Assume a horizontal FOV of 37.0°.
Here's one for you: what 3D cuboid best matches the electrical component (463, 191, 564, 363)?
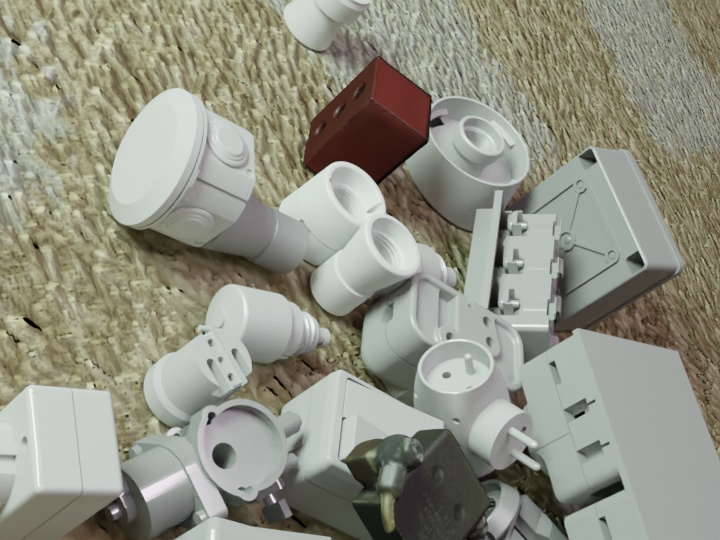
[{"bbox_3d":[0.110,0.012,0.760,0.121,0.063,0.078,-75,160,-46],"label":"electrical component"}]

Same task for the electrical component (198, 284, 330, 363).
[{"bbox_3d":[-0.051,0.033,0.608,0.078,0.040,0.040,14,52,-39],"label":"electrical component"}]

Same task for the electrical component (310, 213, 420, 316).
[{"bbox_3d":[0.000,0.000,0.665,0.044,0.065,0.044,27,44,-30],"label":"electrical component"}]

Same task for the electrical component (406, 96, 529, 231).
[{"bbox_3d":[0.081,-0.084,0.835,0.099,0.064,0.099,16,48,-19],"label":"electrical component"}]

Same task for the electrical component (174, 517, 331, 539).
[{"bbox_3d":[-0.057,0.150,0.491,0.096,0.062,0.061,25,46,-31],"label":"electrical component"}]

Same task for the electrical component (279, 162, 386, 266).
[{"bbox_3d":[-0.017,-0.037,0.692,0.055,0.047,0.055,27,45,-30],"label":"electrical component"}]

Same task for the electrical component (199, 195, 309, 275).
[{"bbox_3d":[-0.063,-0.023,0.640,0.065,0.044,0.044,25,45,-37],"label":"electrical component"}]

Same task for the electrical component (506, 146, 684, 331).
[{"bbox_3d":[0.176,-0.022,0.830,0.056,0.109,0.108,2,60,-42],"label":"electrical component"}]

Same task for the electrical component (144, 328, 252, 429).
[{"bbox_3d":[-0.083,0.055,0.552,0.040,0.046,0.040,26,45,-30],"label":"electrical component"}]

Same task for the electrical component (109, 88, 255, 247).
[{"bbox_3d":[-0.099,-0.055,0.596,0.051,0.080,0.080,25,45,-39],"label":"electrical component"}]

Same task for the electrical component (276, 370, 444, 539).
[{"bbox_3d":[0.008,0.106,0.593,0.096,0.061,0.061,31,43,-25],"label":"electrical component"}]

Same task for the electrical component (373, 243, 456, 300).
[{"bbox_3d":[0.038,0.004,0.720,0.062,0.043,0.043,8,56,-44],"label":"electrical component"}]

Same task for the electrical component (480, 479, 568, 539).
[{"bbox_3d":[0.082,0.161,0.631,0.057,0.058,0.078,48,38,-11],"label":"electrical component"}]

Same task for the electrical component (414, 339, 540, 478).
[{"bbox_3d":[0.073,0.090,0.624,0.043,0.077,0.079,-37,45,-26],"label":"electrical component"}]

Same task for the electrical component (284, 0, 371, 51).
[{"bbox_3d":[-0.024,-0.198,0.804,0.045,0.055,0.045,27,45,-30],"label":"electrical component"}]

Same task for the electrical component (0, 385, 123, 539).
[{"bbox_3d":[-0.150,0.082,0.446,0.077,0.066,0.047,11,54,-41],"label":"electrical component"}]

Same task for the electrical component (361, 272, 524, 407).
[{"bbox_3d":[0.050,0.052,0.681,0.095,0.059,0.053,31,43,-26],"label":"electrical component"}]

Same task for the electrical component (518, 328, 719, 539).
[{"bbox_3d":[0.168,0.138,0.642,0.105,0.060,0.186,13,52,-40],"label":"electrical component"}]
